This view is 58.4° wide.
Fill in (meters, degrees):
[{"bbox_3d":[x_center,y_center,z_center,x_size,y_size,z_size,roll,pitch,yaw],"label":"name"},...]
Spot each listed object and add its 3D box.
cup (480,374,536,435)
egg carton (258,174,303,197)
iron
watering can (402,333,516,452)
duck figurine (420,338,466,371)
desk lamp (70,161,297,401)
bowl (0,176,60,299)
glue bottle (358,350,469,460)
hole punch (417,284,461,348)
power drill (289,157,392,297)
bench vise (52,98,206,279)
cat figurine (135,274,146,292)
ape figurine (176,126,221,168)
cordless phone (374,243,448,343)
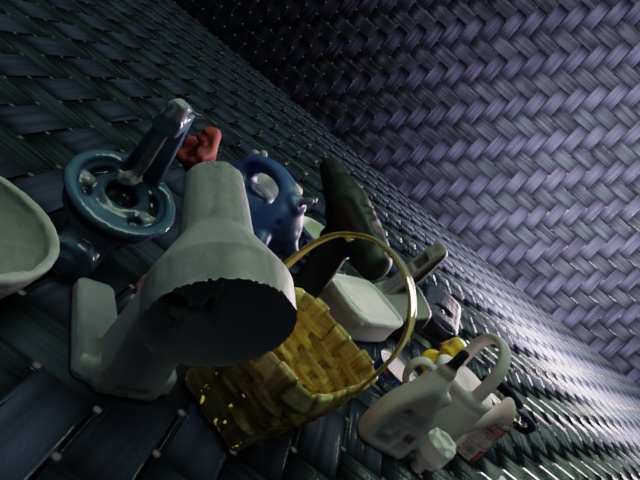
[{"bbox_3d":[0.297,0.302,0.977,0.117,0.095,0.092,44,17,13],"label":"cup"},{"bbox_3d":[-0.099,-0.103,1.203,0.107,0.069,0.150,41,16,2],"label":"egg carton"},{"bbox_3d":[-0.107,-0.085,1.010,0.119,0.141,0.257,21,25,-49],"label":"iron"},{"bbox_3d":[0.201,0.214,0.817,0.173,0.194,0.100,28,20,-36],"label":"watering can"},{"bbox_3d":[0.243,0.222,1.084,0.077,0.086,0.105,48,18,24],"label":"duck figurine"},{"bbox_3d":[-0.126,0.044,0.503,0.118,0.213,0.202,27,21,-37],"label":"desk lamp"},{"bbox_3d":[-0.308,0.000,0.462,0.168,0.074,0.167,37,17,-12],"label":"bowl"},{"bbox_3d":[0.128,0.202,0.725,0.078,0.173,0.037,35,17,-18],"label":"glue bottle"},{"bbox_3d":[0.255,0.166,1.248,0.109,0.091,0.101,36,17,-13],"label":"hole punch"},{"bbox_3d":[0.008,0.003,0.915,0.076,0.208,0.229,21,25,-48],"label":"power drill"},{"bbox_3d":[-0.208,-0.081,0.635,0.122,0.219,0.207,31,19,-30],"label":"bench vise"},{"bbox_3d":[-0.127,0.052,0.650,0.127,0.117,0.067,43,16,11],"label":"cat figurine"},{"bbox_3d":[-0.221,-0.175,1.080,0.076,0.092,0.077,32,18,-26],"label":"ape figurine"},{"bbox_3d":[0.185,0.092,1.116,0.094,0.185,0.147,32,18,-25],"label":"cordless phone"}]
